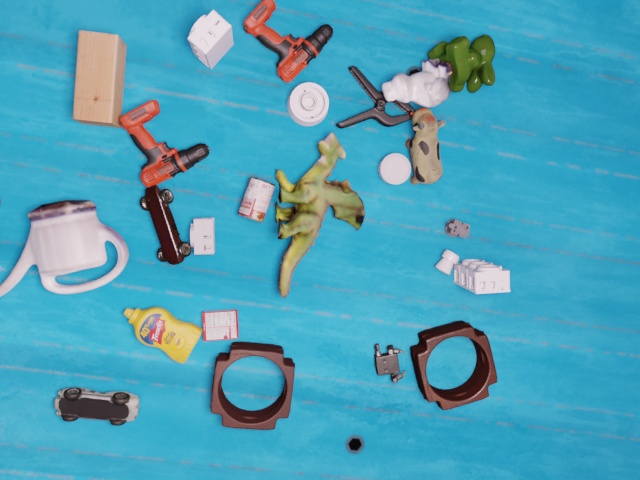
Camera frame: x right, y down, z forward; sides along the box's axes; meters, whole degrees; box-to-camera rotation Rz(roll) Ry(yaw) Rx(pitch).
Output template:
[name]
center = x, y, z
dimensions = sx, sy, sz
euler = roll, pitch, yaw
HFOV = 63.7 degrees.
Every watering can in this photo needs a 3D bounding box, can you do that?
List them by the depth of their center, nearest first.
[watering can]
center = -0.641, 0.025, 1.228
dimensions = 0.348, 0.224, 0.104
euler = -11, 3, -6

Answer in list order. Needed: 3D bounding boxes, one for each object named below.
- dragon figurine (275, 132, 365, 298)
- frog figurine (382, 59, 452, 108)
[dragon figurine]
center = 0.004, -0.066, 1.307
dimensions = 0.243, 0.409, 0.122
euler = -2, 4, -15
[frog figurine]
center = 0.244, -0.378, 1.304
dimensions = 0.160, 0.140, 0.120
euler = -34, -38, -6
